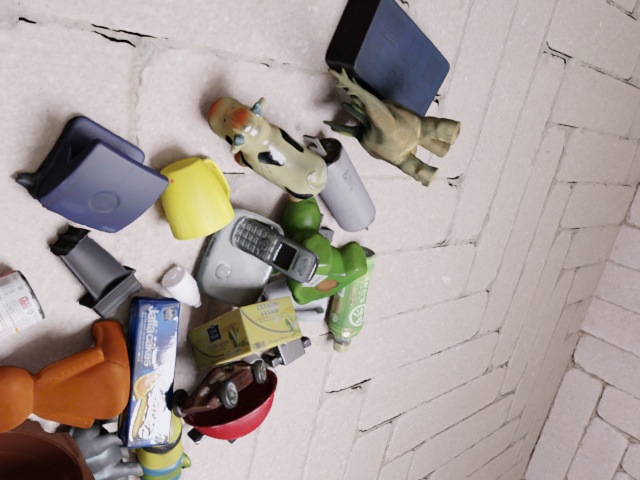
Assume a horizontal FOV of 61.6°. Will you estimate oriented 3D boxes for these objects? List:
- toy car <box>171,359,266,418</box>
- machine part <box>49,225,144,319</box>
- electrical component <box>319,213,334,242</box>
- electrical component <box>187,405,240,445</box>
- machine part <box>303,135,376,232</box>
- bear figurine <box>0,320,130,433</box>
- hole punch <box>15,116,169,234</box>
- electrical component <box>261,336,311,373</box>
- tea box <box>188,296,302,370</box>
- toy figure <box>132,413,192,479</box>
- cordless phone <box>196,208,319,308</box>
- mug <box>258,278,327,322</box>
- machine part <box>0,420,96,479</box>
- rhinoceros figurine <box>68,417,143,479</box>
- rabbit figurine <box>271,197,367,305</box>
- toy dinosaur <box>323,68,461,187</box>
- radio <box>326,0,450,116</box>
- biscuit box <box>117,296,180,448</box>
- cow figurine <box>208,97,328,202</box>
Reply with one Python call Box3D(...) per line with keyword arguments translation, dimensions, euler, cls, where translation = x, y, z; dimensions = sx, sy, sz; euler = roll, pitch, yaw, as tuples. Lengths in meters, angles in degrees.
Box3D(translation=(-0.146, 0.213, 0.798), dimensions=(0.202, 0.089, 0.053), euler=(9, 70, -77), cls="toy car")
Box3D(translation=(-0.291, 0.042, 0.697), dimensions=(0.084, 0.039, 0.138), euler=(-37, 135, -19), cls="machine part")
Box3D(translation=(-0.002, -0.003, 0.977), dimensions=(0.063, 0.021, 0.094), euler=(4, 107, -47), cls="electrical component")
Box3D(translation=(-0.169, 0.315, 0.939), dimensions=(0.119, 0.075, 0.047), euler=(-42, 135, -27), cls="electrical component")
Box3D(translation=(0.035, -0.091, 0.924), dimensions=(0.079, 0.079, 0.243), euler=(-49, 138, -15), cls="machine part")
Box3D(translation=(-0.348, 0.182, 0.678), dimensions=(0.196, 0.132, 0.120), euler=(1, 110, -26), cls="bear figurine")
Box3D(translation=(-0.258, -0.067, 0.636), dimensions=(0.115, 0.092, 0.142), euler=(-58, 143, 1), cls="hole punch")
Box3D(translation=(-0.067, 0.203, 1.009), dimensions=(0.102, 0.045, 0.078), euler=(-33, 103, -33), cls="electrical component")
Box3D(translation=(-0.119, 0.145, 0.827), dimensions=(0.098, 0.170, 0.068), euler=(-8, 75, -44), cls="tea box")
Box3D(translation=(-0.251, 0.330, 0.852), dimensions=(0.082, 0.089, 0.180), euler=(-20, 121, -44), cls="toy figure")
Box3D(translation=(-0.085, 0.046, 0.796), dimensions=(0.088, 0.184, 0.146), euler=(19, 96, -53), cls="cordless phone")
Box3D(translation=(-0.048, 0.111, 0.936), dimensions=(0.107, 0.110, 0.080), euler=(-3, 123, -29), cls="mug")
Box3D(translation=(-0.380, 0.311, 0.626), dimensions=(0.201, 0.202, 0.087), euler=(9, 106, -47), cls="machine part")
Box3D(translation=(-0.328, 0.346, 0.795), dimensions=(0.112, 0.073, 0.190), euler=(-19, 123, -39), cls="rhinoceros figurine")
Box3D(translation=(-0.016, 0.009, 0.882), dimensions=(0.121, 0.170, 0.159), euler=(3, 145, -32), cls="rabbit figurine")
Box3D(translation=(0.107, -0.168, 0.837), dimensions=(0.105, 0.199, 0.471), euler=(-64, 171, 2), cls="toy dinosaur")
Box3D(translation=(0.119, -0.297, 0.905), dimensions=(0.229, 0.073, 0.131), euler=(22, 95, -47), cls="radio")
Box3D(translation=(-0.240, 0.180, 0.753), dimensions=(0.063, 0.059, 0.202), euler=(6, 86, -30), cls="biscuit box")
Box3D(translation=(-0.072, -0.126, 0.755), dimensions=(0.195, 0.127, 0.085), euler=(35, 82, -21), cls="cow figurine")
